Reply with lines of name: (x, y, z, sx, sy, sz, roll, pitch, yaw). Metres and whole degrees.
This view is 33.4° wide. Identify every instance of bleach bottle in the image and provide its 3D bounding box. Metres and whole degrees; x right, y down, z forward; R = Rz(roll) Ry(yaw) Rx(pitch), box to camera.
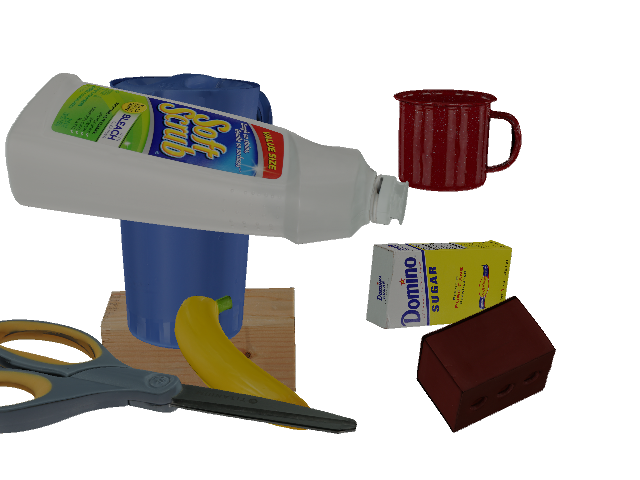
bleach bottle: (-0.068, -0.048, 0.692, 0.251, 0.068, 0.102, 9, 37, 9)

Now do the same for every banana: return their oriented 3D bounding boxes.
banana: (-0.072, 0.089, 0.841, 0.069, 0.037, 0.198, -8, 30, -22)

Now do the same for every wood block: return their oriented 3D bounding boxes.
wood block: (-0.131, 0.112, 1.184, 0.206, 0.091, 0.090, -1, 24, -1)

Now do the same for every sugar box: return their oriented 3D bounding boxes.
sugar box: (0.140, 0.050, 1.246, 0.175, 0.093, 0.048, -3, 14, -34)

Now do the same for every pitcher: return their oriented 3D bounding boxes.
pitcher: (-0.116, -0.032, 0.986, 0.149, 0.243, 0.145, 0, 14, -6)

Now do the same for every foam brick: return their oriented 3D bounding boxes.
foam brick: (0.112, 0.084, 0.728, 0.078, 0.053, 0.051, -22, 52, -18)

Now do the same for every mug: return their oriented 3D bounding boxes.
mug: (0.124, -0.091, 0.975, 0.117, 0.081, 0.093, 4, 16, 12)

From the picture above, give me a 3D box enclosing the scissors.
scissors: (-0.093, 0.078, 0.501, 0.202, 0.016, 0.096, 15, 28, 26)
